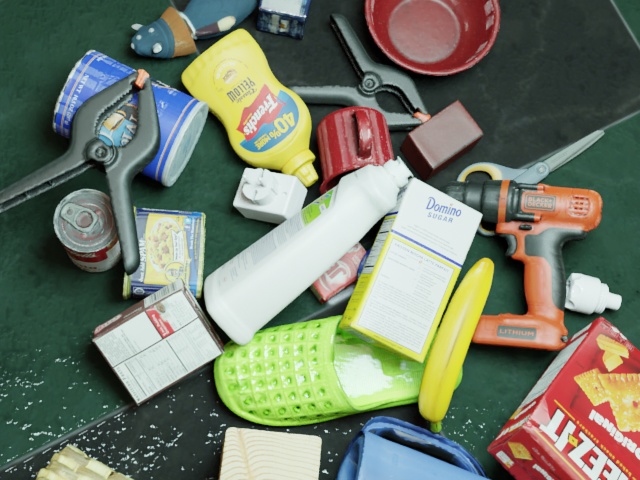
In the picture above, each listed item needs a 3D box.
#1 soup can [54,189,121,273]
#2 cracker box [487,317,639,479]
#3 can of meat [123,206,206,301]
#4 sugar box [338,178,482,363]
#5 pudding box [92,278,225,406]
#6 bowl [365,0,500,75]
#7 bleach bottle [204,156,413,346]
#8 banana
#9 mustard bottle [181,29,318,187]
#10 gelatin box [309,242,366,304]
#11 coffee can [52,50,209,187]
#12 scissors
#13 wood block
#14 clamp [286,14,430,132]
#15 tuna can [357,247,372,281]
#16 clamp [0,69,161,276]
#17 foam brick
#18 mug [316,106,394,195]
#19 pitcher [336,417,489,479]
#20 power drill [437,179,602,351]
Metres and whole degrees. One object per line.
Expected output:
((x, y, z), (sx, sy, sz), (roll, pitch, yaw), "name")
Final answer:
((-0.244, -0.008, 1.144), (0.068, 0.102, 0.068), (1, 76, -6), "soup can")
((0.297, 0.202, 1.120), (0.164, 0.072, 0.213), (45, 46, 6), "cracker box")
((-0.170, 0.016, 1.170), (0.084, 0.057, 0.102), (4, 77, -7), "can of meat")
((0.097, 0.032, 1.140), (0.093, 0.048, 0.176), (27, 76, -15), "sugar box")
((-0.171, 0.108, 1.132), (0.113, 0.039, 0.090), (-30, 108, 0), "pudding box")
((0.129, -0.261, 1.270), (0.162, 0.055, 0.162), (1, 76, -6), "bowl")
((-0.007, 0.001, 1.128), (0.251, 0.102, 0.068), (-38, 112, 8), "bleach bottle")
((0.140, 0.110, 1.133), (0.037, 0.069, 0.198), (19, 90, 11), "banana")
((-0.066, -0.140, 1.217), (0.096, 0.058, 0.191), (-38, 83, -1), "mustard bottle")
((0.007, 0.016, 1.202), (0.073, 0.030, 0.089), (-34, 82, -12), "gelatin box")
((-0.208, -0.134, 1.179), (0.140, 0.103, 0.102), (26, 75, 1), "coffee can")
((0.240, -0.089, 1.259), (0.096, 0.016, 0.201), (42, 76, 5), "scissors")
((-0.056, 0.240, 1.049), (0.090, 0.206, 0.091), (7, 76, -4), "wood block")
((0.045, -0.173, 1.250), (0.171, 0.039, 0.120), (39, 86, 6), "clamp")
((0.084, 0.043, 1.184), (0.086, 0.034, 0.086), (-2, 95, -27), "tuna can")
((-0.234, -0.083, 1.093), (0.164, 0.036, 0.210), (17, 75, -1), "clamp")
((0.140, -0.114, 1.237), (0.078, 0.053, 0.051), (-35, 82, -14), "foam brick")
((0.041, -0.101, 1.190), (0.093, 0.117, 0.081), (-6, 66, -5), "mug")
((0.132, 0.287, 1.107), (0.242, 0.145, 0.149), (19, 87, -5), "pitcher")
((0.213, 0.026, 1.188), (0.185, 0.057, 0.187), (5, 85, 16), "power drill")
